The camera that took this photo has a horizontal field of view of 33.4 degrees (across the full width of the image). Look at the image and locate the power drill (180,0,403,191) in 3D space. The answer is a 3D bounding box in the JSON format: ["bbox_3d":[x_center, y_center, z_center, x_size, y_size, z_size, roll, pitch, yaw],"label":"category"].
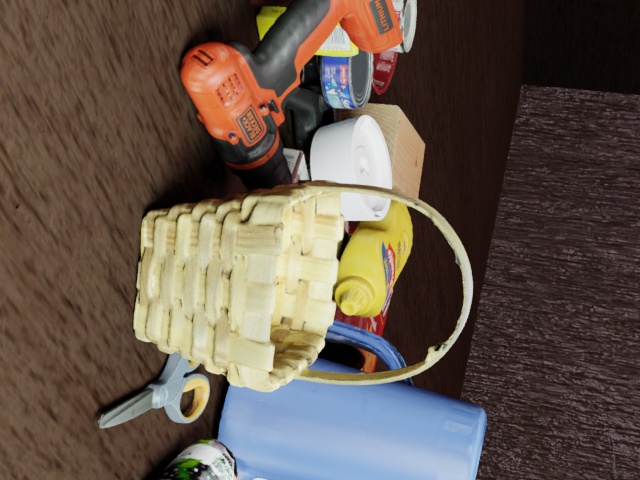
[{"bbox_3d":[-0.016,-0.134,0.879,0.187,0.057,0.184,-46,148,-12],"label":"power drill"}]

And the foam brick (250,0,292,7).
[{"bbox_3d":[-0.020,-0.237,0.929,0.053,0.078,0.051,-66,157,-46],"label":"foam brick"}]

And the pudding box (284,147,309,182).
[{"bbox_3d":[-0.040,-0.021,1.050,0.090,0.039,0.113,76,27,-57],"label":"pudding box"}]

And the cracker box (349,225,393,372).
[{"bbox_3d":[0.037,0.113,1.353,0.164,0.072,0.213,75,26,-57],"label":"cracker box"}]

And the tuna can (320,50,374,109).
[{"bbox_3d":[0.028,-0.177,1.089,0.086,0.034,0.086,4,90,-73],"label":"tuna can"}]

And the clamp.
[{"bbox_3d":[-0.006,-0.162,1.106,0.210,0.036,0.164,67,34,-60],"label":"clamp"}]

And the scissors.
[{"bbox_3d":[-0.123,0.103,0.839,0.201,0.016,0.096,43,55,-73],"label":"scissors"}]

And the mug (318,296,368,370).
[{"bbox_3d":[0.004,0.091,1.209,0.117,0.093,0.081,38,46,-31],"label":"mug"}]

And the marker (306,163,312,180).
[{"bbox_3d":[-0.011,-0.075,1.169,0.121,0.020,0.020,-35,131,-71],"label":"marker"}]

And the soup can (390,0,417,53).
[{"bbox_3d":[0.047,-0.237,1.138,0.068,0.102,0.068,8,90,-75],"label":"soup can"}]

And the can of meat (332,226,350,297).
[{"bbox_3d":[-0.008,0.001,1.151,0.084,0.057,0.102,76,26,-51],"label":"can of meat"}]

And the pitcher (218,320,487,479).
[{"bbox_3d":[0.034,0.175,1.025,0.145,0.243,0.149,-51,152,-69],"label":"pitcher"}]

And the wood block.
[{"bbox_3d":[0.068,-0.103,1.321,0.206,0.090,0.091,27,71,-75],"label":"wood block"}]

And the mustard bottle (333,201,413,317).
[{"bbox_3d":[0.055,0.029,1.164,0.191,0.058,0.096,-56,150,-60],"label":"mustard bottle"}]

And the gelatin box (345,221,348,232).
[{"bbox_3d":[0.010,-0.012,1.265,0.073,0.030,0.089,-60,154,-53],"label":"gelatin box"}]

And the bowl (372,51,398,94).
[{"bbox_3d":[0.055,-0.254,1.254,0.162,0.055,0.162,8,90,-76],"label":"bowl"}]

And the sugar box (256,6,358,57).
[{"bbox_3d":[0.010,-0.247,1.010,0.048,0.093,0.176,79,22,-51],"label":"sugar box"}]
